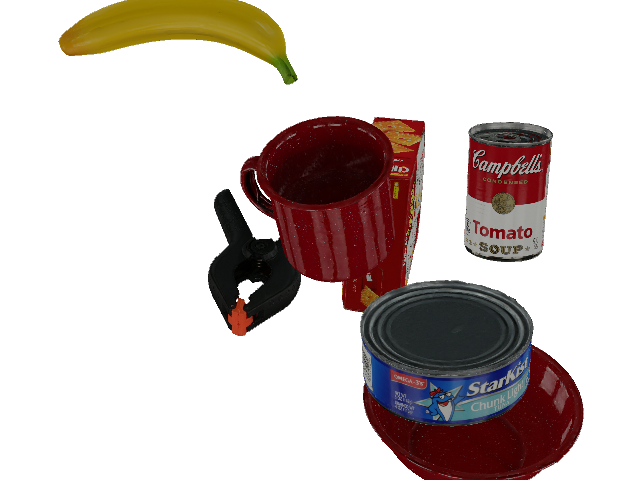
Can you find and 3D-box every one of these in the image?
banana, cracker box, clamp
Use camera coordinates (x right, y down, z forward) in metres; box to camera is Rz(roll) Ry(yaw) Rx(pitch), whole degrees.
[{"bbox_3d":[-0.114,-0.175,0.885,0.198,0.069,0.037,6,-34,0],"label":"banana"},{"bbox_3d":[0.074,-0.034,1.222,0.072,0.164,0.213,6,23,8],"label":"cracker box"},{"bbox_3d":[-0.060,0.012,0.935,0.120,0.039,0.171,9,38,18],"label":"clamp"}]

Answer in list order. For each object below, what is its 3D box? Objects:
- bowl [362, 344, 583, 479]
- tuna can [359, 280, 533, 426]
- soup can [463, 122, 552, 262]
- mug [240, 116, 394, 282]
[{"bbox_3d":[0.112,0.136,0.802,0.162,0.055,0.162,0,36,0],"label":"bowl"},{"bbox_3d":[0.063,0.056,0.538,0.086,0.034,0.086,-3,28,1],"label":"tuna can"},{"bbox_3d":[0.154,-0.041,0.886,0.068,0.102,0.068,0,21,0],"label":"soup can"},{"bbox_3d":[-0.003,-0.028,0.742,0.117,0.093,0.081,12,-40,22],"label":"mug"}]
